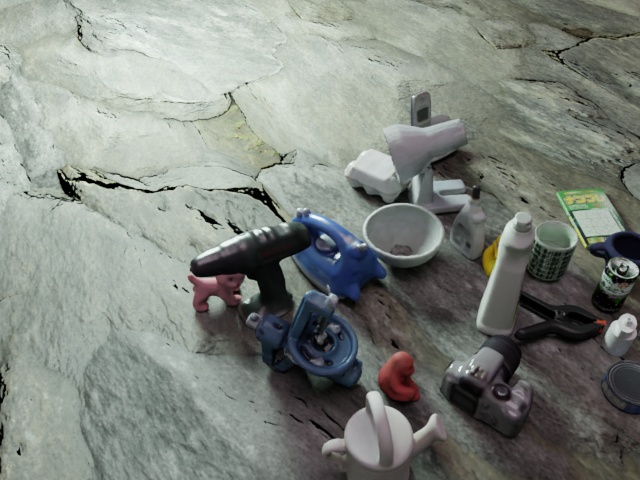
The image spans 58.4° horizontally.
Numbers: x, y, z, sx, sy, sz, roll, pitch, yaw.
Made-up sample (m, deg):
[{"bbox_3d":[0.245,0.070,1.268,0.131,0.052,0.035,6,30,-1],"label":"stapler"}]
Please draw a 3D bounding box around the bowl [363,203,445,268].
[{"bbox_3d":[0.173,0.003,1.195,0.167,0.075,0.167,-1,45,2],"label":"bowl"}]

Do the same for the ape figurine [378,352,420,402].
[{"bbox_3d":[0.137,0.224,0.966,0.076,0.092,0.078,12,47,15],"label":"ape figurine"}]

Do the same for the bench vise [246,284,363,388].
[{"bbox_3d":[-0.032,0.158,0.951,0.207,0.220,0.121,2,45,5],"label":"bench vise"}]

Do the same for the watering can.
[{"bbox_3d":[0.092,0.289,0.832,0.173,0.194,0.100,-23,48,-19],"label":"watering can"}]

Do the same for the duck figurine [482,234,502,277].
[{"bbox_3d":[0.373,0.021,1.158,0.077,0.086,0.105,16,48,18],"label":"duck figurine"}]

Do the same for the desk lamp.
[{"bbox_3d":[0.238,-0.166,1.261,0.203,0.214,0.118,-7,45,-3],"label":"desk lamp"}]

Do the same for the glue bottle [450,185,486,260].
[{"bbox_3d":[0.307,-0.042,1.162,0.037,0.173,0.078,-25,49,-20],"label":"glue bottle"}]

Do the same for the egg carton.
[{"bbox_3d":[0.139,-0.153,1.355,0.150,0.069,0.107,27,52,26],"label":"egg carton"}]

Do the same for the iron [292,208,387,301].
[{"bbox_3d":[0.011,0.004,1.155,0.119,0.141,0.257,-36,54,-28],"label":"iron"}]

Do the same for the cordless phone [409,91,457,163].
[{"bbox_3d":[0.274,-0.285,1.397,0.148,0.185,0.094,-28,50,-22],"label":"cordless phone"}]

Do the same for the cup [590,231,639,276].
[{"bbox_3d":[0.580,0.044,1.118,0.117,0.095,0.091,4,46,8],"label":"cup"}]

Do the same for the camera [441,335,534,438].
[{"bbox_3d":[0.294,0.225,0.950,0.142,0.101,0.137,30,54,28],"label":"camera"}]

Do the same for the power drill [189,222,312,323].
[{"bbox_3d":[-0.117,0.065,1.055,0.230,0.209,0.075,-29,50,-23],"label":"power drill"}]

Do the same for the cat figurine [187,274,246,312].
[{"bbox_3d":[-0.194,0.073,1.115,0.128,0.118,0.067,-10,46,-7],"label":"cat figurine"}]
